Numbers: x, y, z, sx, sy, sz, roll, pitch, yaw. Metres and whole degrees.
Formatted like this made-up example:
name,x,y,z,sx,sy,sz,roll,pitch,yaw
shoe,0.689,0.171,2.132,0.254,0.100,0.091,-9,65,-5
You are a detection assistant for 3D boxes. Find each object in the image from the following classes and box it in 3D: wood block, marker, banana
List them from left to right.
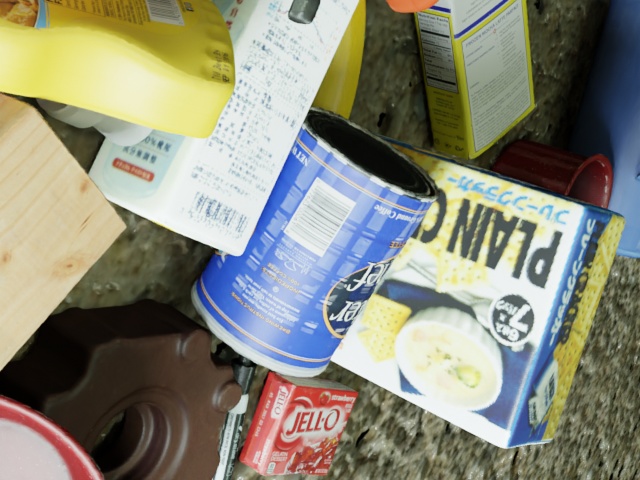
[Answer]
name,x,y,z,sx,sy,sz,roll,pitch,yaw
wood block,-0.202,0.030,0.491,0.206,0.091,0.090,-51,140,-19
marker,-0.066,0.139,0.773,0.020,0.020,0.121,-3,111,-50
banana,-0.001,-0.116,0.706,0.069,0.037,0.198,1,107,-53

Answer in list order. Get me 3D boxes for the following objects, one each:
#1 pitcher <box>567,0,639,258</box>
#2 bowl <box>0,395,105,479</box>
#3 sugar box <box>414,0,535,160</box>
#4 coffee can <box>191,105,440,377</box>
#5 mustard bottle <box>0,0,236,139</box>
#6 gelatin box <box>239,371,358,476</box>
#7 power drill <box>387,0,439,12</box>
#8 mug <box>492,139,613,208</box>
name,x,y,z,sx,sy,sz,roll,pitch,yaw
pitcher,0.305,-0.108,1.004,0.149,0.145,0.243,0,111,-52
bowl,-0.179,0.145,0.559,0.055,0.162,0.162,-83,-174,-77
sugar box,0.119,-0.159,0.826,0.093,0.048,0.176,-39,132,-31
coffee can,-0.004,0.001,0.676,0.102,0.103,0.140,7,120,-52
mustard bottle,-0.138,-0.102,0.488,0.191,0.096,0.058,11,128,-31
gelatin box,-0.016,0.144,0.828,0.089,0.030,0.073,18,94,-53
power drill,0.106,-0.229,0.721,0.187,0.057,0.184,-42,109,-31
mug,0.195,-0.040,0.949,0.117,0.082,0.093,-16,120,-46
